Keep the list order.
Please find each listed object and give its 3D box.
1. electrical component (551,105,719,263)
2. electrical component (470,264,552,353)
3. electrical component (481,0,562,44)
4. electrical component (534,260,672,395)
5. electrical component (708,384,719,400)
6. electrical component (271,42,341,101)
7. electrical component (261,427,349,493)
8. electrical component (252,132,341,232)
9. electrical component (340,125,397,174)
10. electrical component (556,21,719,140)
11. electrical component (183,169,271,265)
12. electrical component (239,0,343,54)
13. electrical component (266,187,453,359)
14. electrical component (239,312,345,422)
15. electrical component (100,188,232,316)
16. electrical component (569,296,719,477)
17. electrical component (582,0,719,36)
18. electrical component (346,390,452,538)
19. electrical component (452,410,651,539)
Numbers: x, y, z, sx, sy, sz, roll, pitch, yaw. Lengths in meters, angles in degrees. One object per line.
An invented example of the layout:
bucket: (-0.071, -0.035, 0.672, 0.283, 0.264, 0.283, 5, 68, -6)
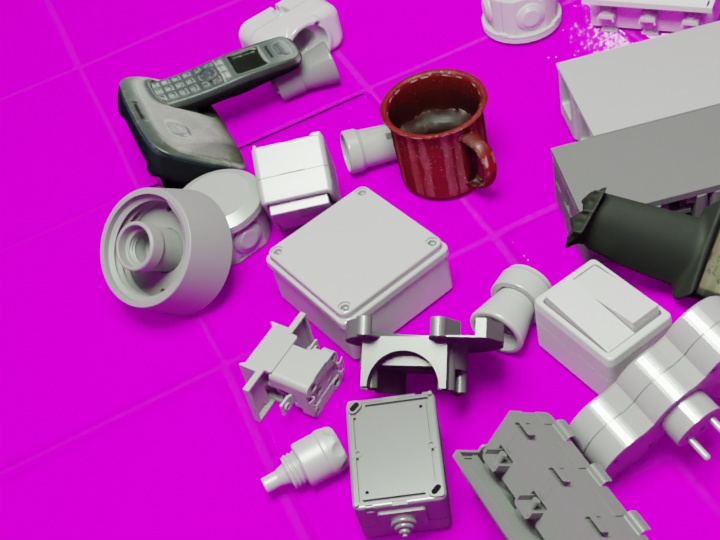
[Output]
electrical component: (0.240, -0.066, 0.865, 0.150, 0.061, 0.089, -14, 46, 1)
electrical component: (0.116, 0.029, 0.820, 0.045, 0.045, 0.055, 20, 55, 30)
electrical component: (0.162, -0.269, 1.084, 0.080, 0.051, 0.080, -8, 46, 8)
electrical component: (0.180, 0.045, 0.776, 0.062, 0.061, 0.096, -33, 48, -16)
electrical component: (0.266, 0.067, 0.748, 0.065, 0.044, 0.044, -7, 46, 2)
electrical component: (-0.057, -0.197, 1.083, 0.065, 0.044, 0.044, -23, 46, 0)
electrical component: (-0.041, 0.139, 0.765, 0.061, 0.035, 0.035, -27, 47, -8)
electrical component: (-0.051, -0.069, 0.933, 0.062, 0.096, 0.061, -12, 73, 3)
electrical component: (0.009, -0.113, 0.987, 0.046, 0.040, 0.040, -14, 45, -7)
electrical component: (0.278, -0.149, 0.934, 0.186, 0.060, 0.105, -14, 46, 1)
electrical component: (-0.120, -0.047, 0.950, 0.080, 0.051, 0.080, -7, 46, 8)
electrical component: (-0.069, -0.242, 1.118, 0.095, 0.053, 0.059, -34, 48, -17)
electrical component: (0.000, 0.000, 0.870, 0.109, 0.056, 0.109, -36, 49, -19)
electrical component: (-0.050, 0.078, 0.821, 0.064, 0.042, 0.081, 19, 56, 25)
electrical component: (-0.167, -0.017, 0.889, 0.108, 0.060, 0.108, -3, 84, 31)
electrical component: (0.209, 0.090, 0.703, 0.138, 0.052, 0.073, -46, 61, 12)
electrical component: (0.285, -0.267, 1.041, 0.121, 0.063, 0.078, 11, 51, 24)
electrical component: (0.027, 0.140, 0.732, 0.062, 0.061, 0.096, -8, 53, 4)
electrical component: (0.124, 0.150, 0.682, 0.079, 0.063, 0.121, 8, 32, -37)
